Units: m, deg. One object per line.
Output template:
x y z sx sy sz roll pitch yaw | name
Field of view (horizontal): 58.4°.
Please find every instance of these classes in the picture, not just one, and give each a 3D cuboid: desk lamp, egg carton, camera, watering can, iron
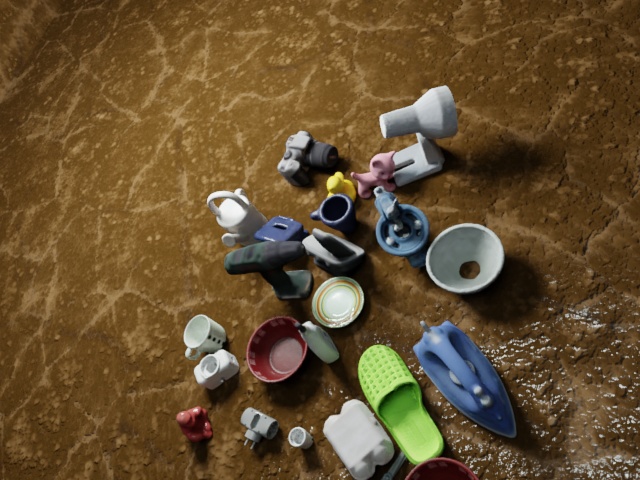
0.241 -0.252 1.382 0.203 0.214 0.118 -23 55 13 | desk lamp
0.079 0.407 1.173 0.107 0.070 0.150 -42 53 -1 | egg carton
-0.030 -0.228 1.573 0.136 0.101 0.143 15 70 32 | camera
-0.221 -0.062 1.513 0.101 0.195 0.172 -29 54 9 | watering can
0.282 0.263 1.110 0.118 0.142 0.257 -40 53 1 | iron

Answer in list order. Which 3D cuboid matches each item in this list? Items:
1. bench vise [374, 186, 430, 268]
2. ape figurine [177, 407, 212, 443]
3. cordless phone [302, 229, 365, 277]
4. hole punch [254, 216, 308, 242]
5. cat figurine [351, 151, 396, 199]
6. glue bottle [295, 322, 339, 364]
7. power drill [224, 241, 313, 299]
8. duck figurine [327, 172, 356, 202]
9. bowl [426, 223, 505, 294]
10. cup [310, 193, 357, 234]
0.158 -0.050 1.302 0.121 0.220 0.206 -45 53 -3 | bench vise
-0.299 0.426 1.335 0.076 0.092 0.078 7 66 30 | ape figurine
0.013 0.005 1.365 0.147 0.186 0.094 23 75 34 | cordless phone
-0.102 -0.017 1.493 0.108 0.091 0.101 16 70 32 | hole punch
0.141 -0.172 1.446 0.127 0.118 0.067 -16 57 17 | cat figurine
-0.014 0.215 1.264 0.037 0.174 0.078 -34 53 5 | glue bottle
-0.102 0.067 1.371 0.229 0.209 0.075 -6 60 23 | power drill
0.045 -0.126 1.486 0.077 0.086 0.104 4 64 28 | duck figurine
0.323 0.052 1.254 0.167 0.075 0.167 -12 58 20 | bowl
0.042 -0.054 1.440 0.117 0.095 0.091 -12 58 20 | cup
